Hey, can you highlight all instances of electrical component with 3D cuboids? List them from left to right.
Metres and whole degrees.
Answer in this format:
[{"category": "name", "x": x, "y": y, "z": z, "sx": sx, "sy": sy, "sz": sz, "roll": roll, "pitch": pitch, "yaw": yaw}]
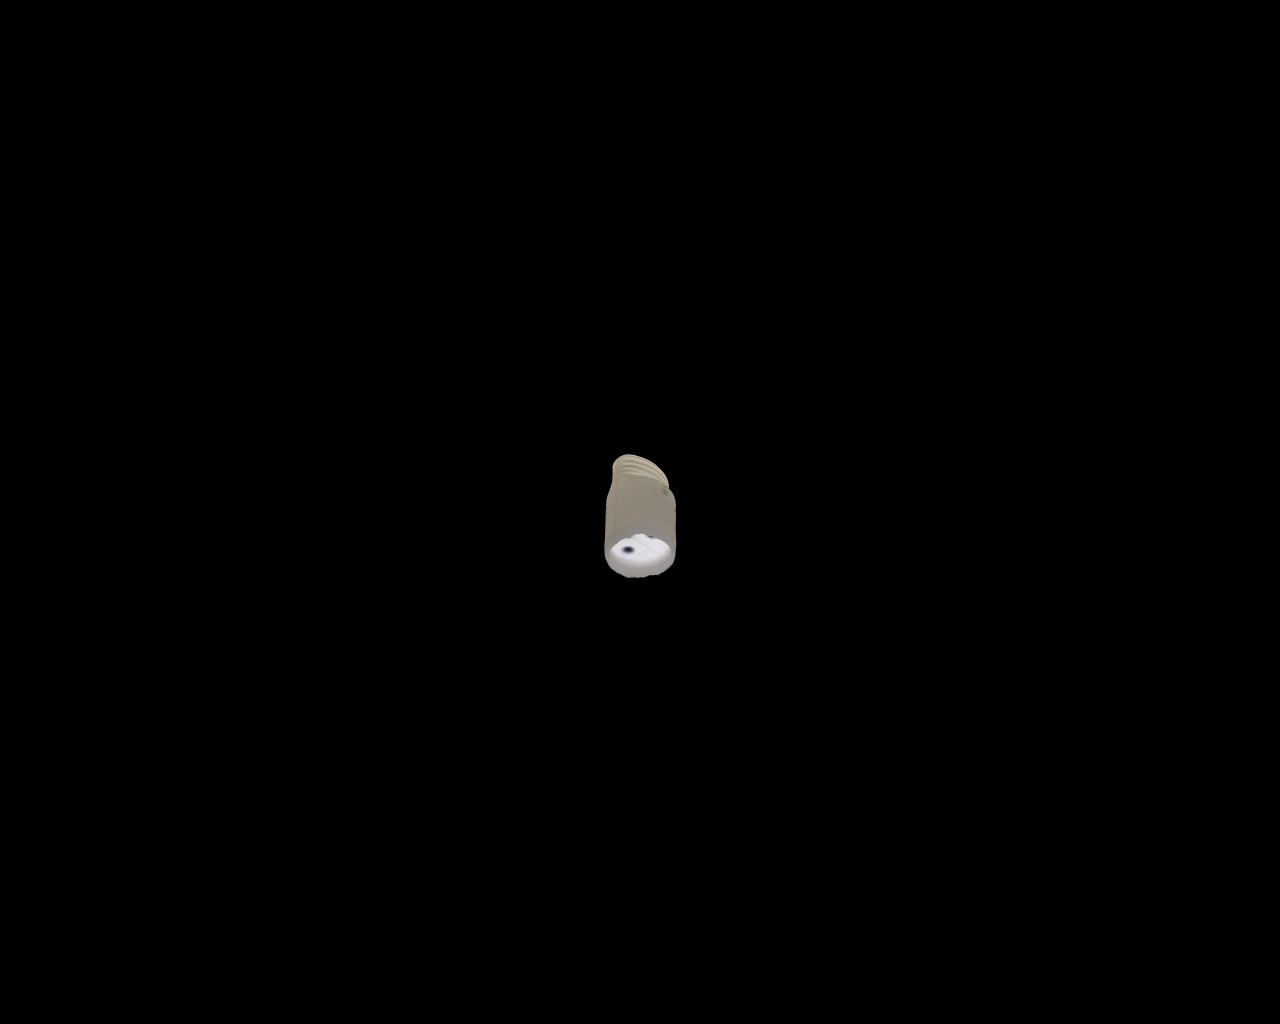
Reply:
[{"category": "electrical component", "x": 0.001, "y": -0.003, "z": 0.650, "sx": 0.043, "sy": 0.081, "sz": 0.043, "roll": 0, "pitch": -42, "yaw": 0}]
